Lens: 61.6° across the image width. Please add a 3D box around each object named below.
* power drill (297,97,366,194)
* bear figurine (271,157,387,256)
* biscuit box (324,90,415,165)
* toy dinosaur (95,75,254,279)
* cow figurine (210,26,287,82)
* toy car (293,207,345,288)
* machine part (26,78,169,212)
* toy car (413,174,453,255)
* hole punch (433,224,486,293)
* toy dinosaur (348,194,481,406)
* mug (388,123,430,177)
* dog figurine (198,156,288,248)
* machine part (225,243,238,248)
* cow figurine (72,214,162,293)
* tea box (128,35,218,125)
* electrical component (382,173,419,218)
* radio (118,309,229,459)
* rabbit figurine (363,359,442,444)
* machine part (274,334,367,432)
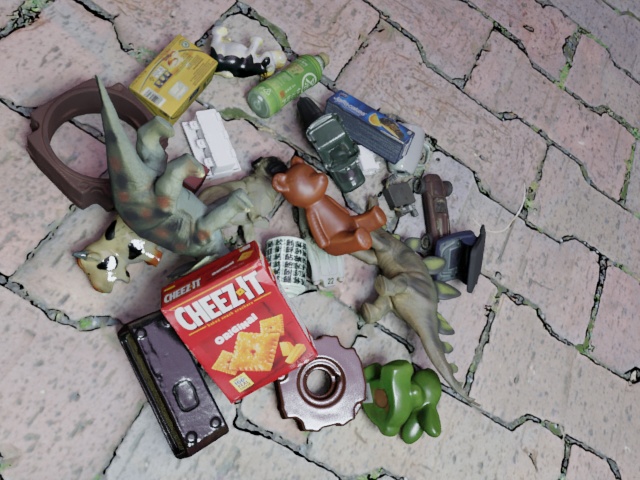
[{"bbox_3d":[0.014,-0.200,1.083,0.086,0.207,0.232,-31,95,-2],"label":"power drill"},{"bbox_3d":[0.014,-0.071,0.992,0.195,0.132,0.120,59,39,-14],"label":"bear figurine"},{"bbox_3d":[0.102,-0.246,1.166,0.203,0.062,0.059,34,49,15],"label":"biscuit box"},{"bbox_3d":[-0.232,-0.048,0.826,0.192,0.131,0.404,-44,121,5],"label":"toy dinosaur"},{"bbox_3d":[-0.154,-0.377,1.136,0.167,0.068,0.098,11,74,-16],"label":"cow figurine"},{"bbox_3d":[-0.002,-0.003,1.075,0.073,0.056,0.201,-6,74,-26],"label":"toy car"},{"bbox_3d":[-0.387,-0.169,0.949,0.201,0.087,0.201,48,60,-3],"label":"machine part"},{"bbox_3d":[0.268,-0.057,1.218,0.089,0.053,0.202,6,68,-25],"label":"toy car"},{"bbox_3d":[0.305,0.042,1.164,0.116,0.092,0.142,-33,126,-54],"label":"hole punch"},{"bbox_3d":[0.180,0.103,1.063,0.198,0.105,0.471,2,57,-26],"label":"toy dinosaur"},{"bbox_3d":[0.200,-0.196,1.228,0.109,0.081,0.107,20,75,-30],"label":"mug"},{"bbox_3d":[-0.154,-0.096,1.030,0.172,0.121,0.190,24,50,-18],"label":"dog figurine"},{"bbox_3d":[-0.128,0.119,0.964,0.079,0.079,0.243,-12,76,-27],"label":"machine part"},{"bbox_3d":[-0.328,-0.002,0.904,0.127,0.085,0.195,26,79,-24],"label":"cow figurine"},{"bbox_3d":[-0.288,-0.307,1.051,0.098,0.068,0.169,37,60,-8],"label":"tea box"},{"bbox_3d":[0.177,-0.097,1.194,0.078,0.045,0.102,-11,77,-25],"label":"electrical component"},{"bbox_3d":[-0.234,0.224,0.847,0.073,0.131,0.229,-26,84,-31],"label":"radio"},{"bbox_3d":[0.176,0.296,1.014,0.170,0.121,0.159,0,64,-39],"label":"rabbit figurine"},{"bbox_3d":[-0.001,0.255,0.965,0.179,0.056,0.179,3,74,-11],"label":"machine part"}]
